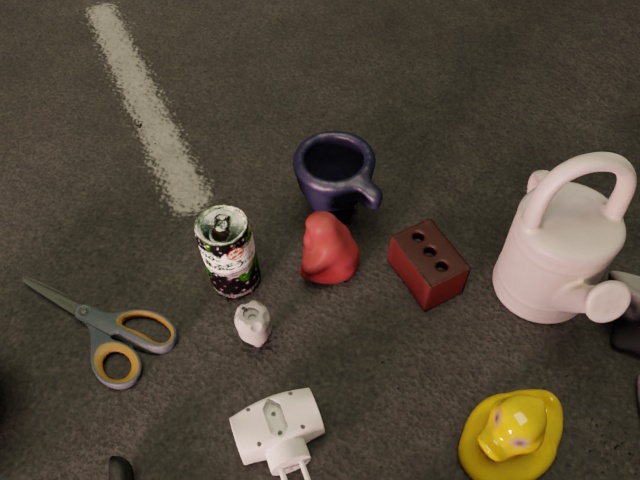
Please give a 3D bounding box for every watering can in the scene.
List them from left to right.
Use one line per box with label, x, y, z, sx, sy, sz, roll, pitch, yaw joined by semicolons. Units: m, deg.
watering can;0.239;-0.003;0.545;0.101;0.194;0.172;-24;56;-15

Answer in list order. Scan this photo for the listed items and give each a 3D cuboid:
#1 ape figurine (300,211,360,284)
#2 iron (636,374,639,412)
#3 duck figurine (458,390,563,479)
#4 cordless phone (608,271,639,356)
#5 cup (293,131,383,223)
ape figurine;0.006;0.002;0.614;0.076;0.092;0.078;29;60;22
iron;0.353;0.188;0.431;0.119;0.141;0.257;-19;55;-11
duck figurine;0.171;0.161;0.493;0.105;0.086;0.077;-30;58;-19
cordless phone;0.354;0.039;0.515;0.147;0.185;0.094;14;55;13
cup;0.026;-0.056;0.655;0.092;0.095;0.117;-37;60;-23
